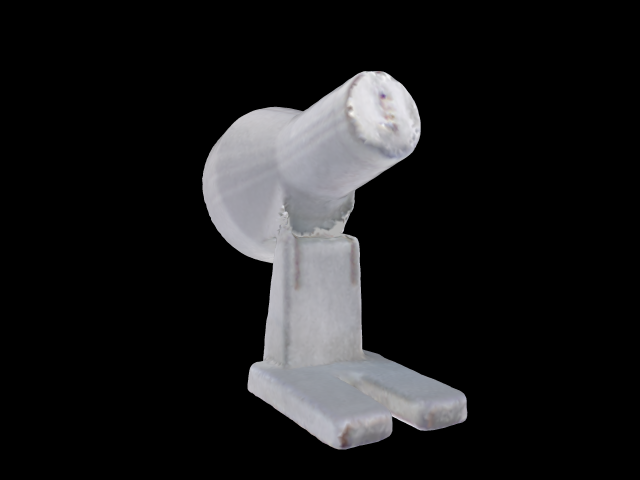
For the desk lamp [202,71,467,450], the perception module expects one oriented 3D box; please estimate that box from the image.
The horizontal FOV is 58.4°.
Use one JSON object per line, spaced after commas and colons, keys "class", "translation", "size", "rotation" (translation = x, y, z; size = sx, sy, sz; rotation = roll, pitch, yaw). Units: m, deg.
{"class": "desk lamp", "translation": [0.004, 0.001, 0.400], "size": [0.118, 0.213, 0.202], "rotation": [-3, 5, -31]}
